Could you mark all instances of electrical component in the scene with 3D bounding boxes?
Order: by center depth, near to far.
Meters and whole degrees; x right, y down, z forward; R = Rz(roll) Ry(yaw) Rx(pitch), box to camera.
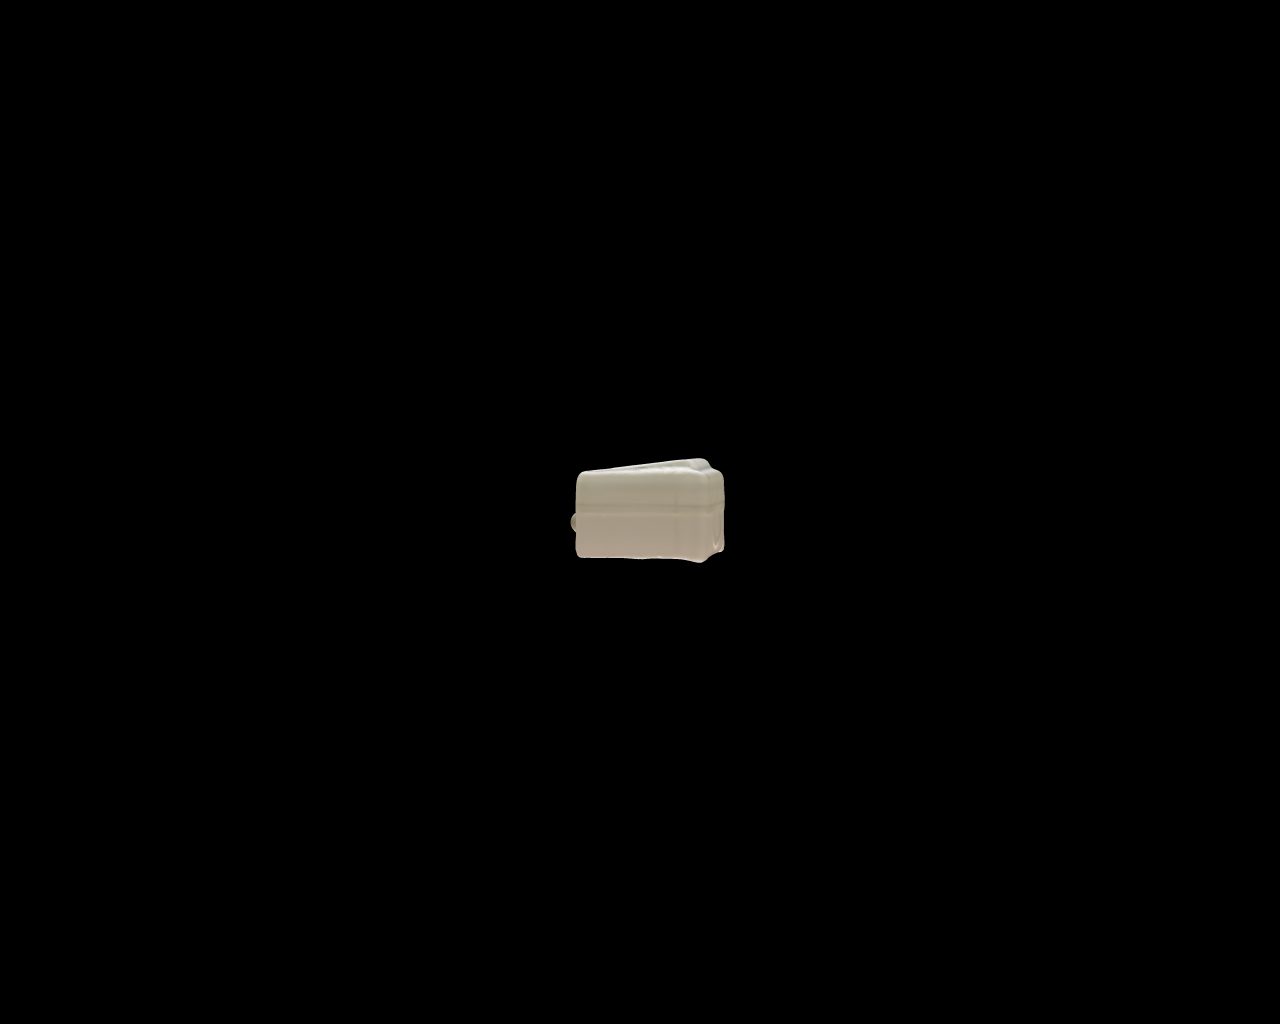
[{"bbox_3d":[0.001,-0.003,0.650,0.096,0.061,0.062,1,4,15],"label":"electrical component"}]
